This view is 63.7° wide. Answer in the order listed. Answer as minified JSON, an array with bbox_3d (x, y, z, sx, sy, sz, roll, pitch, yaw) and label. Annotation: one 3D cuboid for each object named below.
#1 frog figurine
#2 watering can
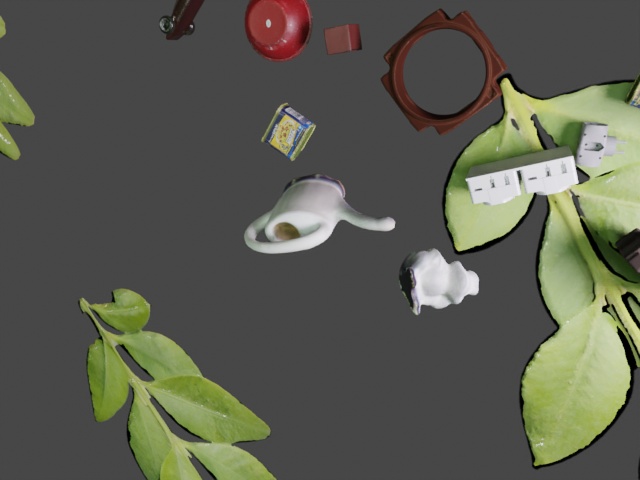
[{"bbox_3d":[0.259,0.082,1.128,0.160,0.123,0.137,-14,96,-12],"label":"frog figurine"},{"bbox_3d":[0.003,-0.055,1.101,0.346,0.230,0.102,-8,124,22],"label":"watering can"}]
